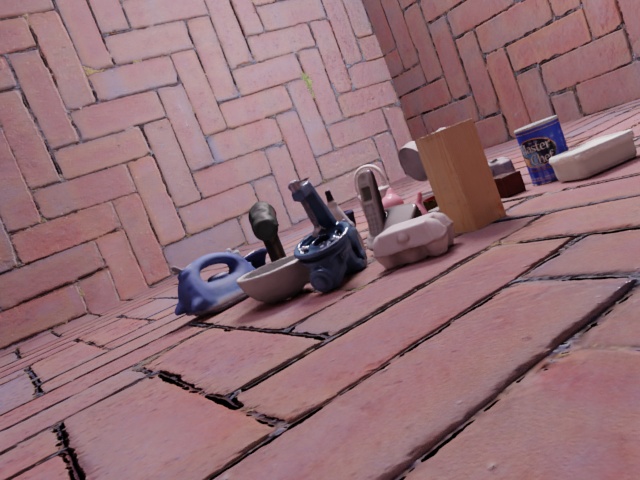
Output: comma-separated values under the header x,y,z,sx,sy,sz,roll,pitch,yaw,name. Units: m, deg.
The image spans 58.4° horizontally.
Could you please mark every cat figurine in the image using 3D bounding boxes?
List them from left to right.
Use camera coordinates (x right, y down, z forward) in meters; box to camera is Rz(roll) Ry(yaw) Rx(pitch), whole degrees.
x,y,z,sx,sy,sz,roll,pitch,yaw,name
0.209,-0.082,1.461,0.127,0.118,0.067,-20,6,14,cat figurine

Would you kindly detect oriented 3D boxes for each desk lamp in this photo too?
x,y,z,sx,sy,sz,roll,pitch,yaw,name
0.355,-0.217,1.705,0.204,0.213,0.117,-24,7,-26,desk lamp

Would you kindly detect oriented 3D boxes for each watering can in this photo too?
x,y,z,sx,sy,sz,roll,pitch,yaw,name
0.162,-0.126,1.668,0.101,0.194,0.173,-21,6,1,watering can

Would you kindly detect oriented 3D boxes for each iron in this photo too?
x,y,z,sx,sy,sz,roll,pitch,yaw,name
-0.246,0.091,1.410,0.118,0.141,0.259,-16,8,44,iron

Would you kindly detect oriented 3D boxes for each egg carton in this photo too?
x,y,z,sx,sy,sz,roll,pitch,yaw,name
0.173,0.001,1.063,0.150,0.069,0.107,-18,6,28,egg carton

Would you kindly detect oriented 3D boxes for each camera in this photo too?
x,y,z,sx,sy,sz,roll,pitch,yaw,name
0.445,-0.174,1.542,0.143,0.101,0.137,-20,6,13,camera

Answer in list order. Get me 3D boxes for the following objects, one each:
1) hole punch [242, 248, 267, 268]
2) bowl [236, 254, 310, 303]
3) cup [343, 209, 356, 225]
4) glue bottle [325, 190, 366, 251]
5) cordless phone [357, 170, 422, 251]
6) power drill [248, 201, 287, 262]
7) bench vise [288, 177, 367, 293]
x,y,z,sx,sy,sz,roll,pitch,yaw,name
-0.192,0.081,1.561,0.100,0.091,0.109,-15,8,47,hole punch
-0.084,0.086,1.190,0.167,0.075,0.167,-21,6,3,bowl
0.060,-0.027,1.620,0.092,0.095,0.117,-24,6,-21,cup
0.046,-0.037,1.361,0.078,0.173,0.037,-22,6,-6,glue bottle
0.145,-0.072,1.261,0.094,0.185,0.147,-26,7,-36,cordless phone
-0.114,0.007,1.368,0.075,0.208,0.229,-22,6,-4,power drill
0.002,-0.021,1.140,0.121,0.220,0.207,-20,6,11,bench vise
